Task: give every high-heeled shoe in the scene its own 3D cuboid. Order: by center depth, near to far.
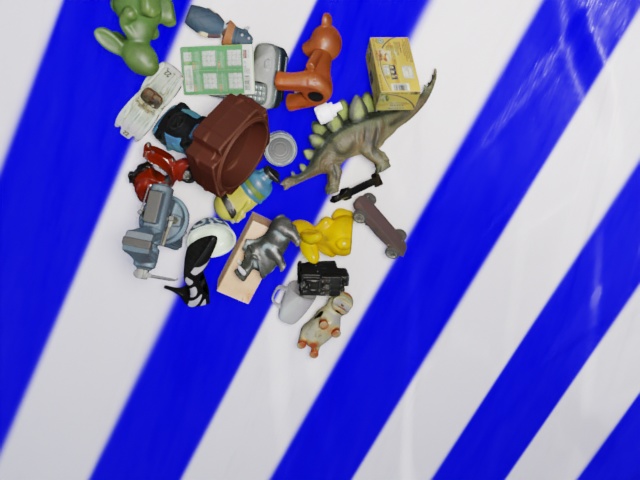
[{"bbox_3d":[-0.283,0.086,1.348,0.145,0.086,0.249,23,129,-37],"label":"high-heeled shoe"}]

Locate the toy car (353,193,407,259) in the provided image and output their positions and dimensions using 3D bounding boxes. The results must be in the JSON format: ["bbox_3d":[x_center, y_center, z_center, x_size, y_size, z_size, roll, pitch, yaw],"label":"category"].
[{"bbox_3d":[0.157,-0.034,1.410,0.053,0.089,0.202,-25,117,40],"label":"toy car"}]

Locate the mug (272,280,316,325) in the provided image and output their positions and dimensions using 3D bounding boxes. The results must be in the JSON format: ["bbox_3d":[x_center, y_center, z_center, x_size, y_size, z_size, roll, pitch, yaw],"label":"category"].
[{"bbox_3d":[-0.079,0.170,1.443,0.109,0.081,0.107,19,113,-20],"label":"mug"}]

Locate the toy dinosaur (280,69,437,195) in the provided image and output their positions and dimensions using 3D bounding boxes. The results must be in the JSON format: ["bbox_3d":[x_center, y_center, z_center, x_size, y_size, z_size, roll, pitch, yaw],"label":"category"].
[{"bbox_3d":[0.104,-0.256,1.320,0.471,0.105,0.198,-28,106,-6],"label":"toy dinosaur"}]

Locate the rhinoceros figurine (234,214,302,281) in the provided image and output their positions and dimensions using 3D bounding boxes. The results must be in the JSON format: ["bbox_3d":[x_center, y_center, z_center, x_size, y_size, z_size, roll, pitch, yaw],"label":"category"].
[{"bbox_3d":[-0.128,0.026,1.295,0.112,0.073,0.190,37,99,-18],"label":"rhinoceros figurine"}]

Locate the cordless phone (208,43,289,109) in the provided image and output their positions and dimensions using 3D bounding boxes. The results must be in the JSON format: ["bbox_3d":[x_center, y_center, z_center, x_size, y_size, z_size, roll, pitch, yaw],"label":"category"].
[{"bbox_3d":[-0.171,-0.387,1.252,0.184,0.089,0.146,9,107,3],"label":"cordless phone"}]

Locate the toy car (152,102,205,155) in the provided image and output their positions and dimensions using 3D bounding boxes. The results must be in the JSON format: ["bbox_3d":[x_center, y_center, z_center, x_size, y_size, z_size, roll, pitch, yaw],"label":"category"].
[{"bbox_3d":[-0.303,-0.243,1.256,0.109,0.162,0.102,-58,150,-11],"label":"toy car"}]

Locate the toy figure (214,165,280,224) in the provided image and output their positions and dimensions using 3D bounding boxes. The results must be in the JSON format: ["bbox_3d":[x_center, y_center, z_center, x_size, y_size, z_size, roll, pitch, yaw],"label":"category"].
[{"bbox_3d":[-0.183,-0.117,1.334,0.180,0.082,0.089,-42,91,14],"label":"toy figure"}]

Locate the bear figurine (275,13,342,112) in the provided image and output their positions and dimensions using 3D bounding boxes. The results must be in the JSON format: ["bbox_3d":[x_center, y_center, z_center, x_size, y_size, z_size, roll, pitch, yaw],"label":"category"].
[{"bbox_3d":[-0.019,-0.407,1.228,0.132,0.120,0.196,-1,71,16],"label":"bear figurine"}]

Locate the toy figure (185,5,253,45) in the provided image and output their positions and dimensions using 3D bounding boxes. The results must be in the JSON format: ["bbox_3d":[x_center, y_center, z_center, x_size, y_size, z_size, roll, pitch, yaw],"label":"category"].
[{"bbox_3d":[-0.226,-0.479,1.220,0.154,0.058,0.064,20,110,-20],"label":"toy figure"}]

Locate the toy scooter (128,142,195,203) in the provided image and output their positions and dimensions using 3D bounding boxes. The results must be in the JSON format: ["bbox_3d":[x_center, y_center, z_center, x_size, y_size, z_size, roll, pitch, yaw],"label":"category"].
[{"bbox_3d":[-0.387,-0.160,1.263,0.184,0.075,0.135,-27,128,25],"label":"toy scooter"}]

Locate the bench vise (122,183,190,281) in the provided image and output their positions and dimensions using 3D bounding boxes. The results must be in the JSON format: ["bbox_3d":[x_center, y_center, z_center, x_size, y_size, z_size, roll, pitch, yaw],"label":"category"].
[{"bbox_3d":[-0.366,-0.010,1.255,0.129,0.240,0.223,-1,82,5],"label":"bench vise"}]

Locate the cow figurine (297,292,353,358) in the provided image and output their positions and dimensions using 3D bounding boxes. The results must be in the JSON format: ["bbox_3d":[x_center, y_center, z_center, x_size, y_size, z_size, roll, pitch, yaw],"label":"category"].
[{"bbox_3d":[0.021,0.214,1.462,0.085,0.127,0.195,34,114,-17],"label":"cow figurine"}]

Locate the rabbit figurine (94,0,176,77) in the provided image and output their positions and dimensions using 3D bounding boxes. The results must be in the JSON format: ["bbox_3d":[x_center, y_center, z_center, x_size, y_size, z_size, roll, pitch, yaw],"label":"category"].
[{"bbox_3d":[-0.402,-0.444,1.164,0.159,0.121,0.170,2,99,3],"label":"rabbit figurine"}]

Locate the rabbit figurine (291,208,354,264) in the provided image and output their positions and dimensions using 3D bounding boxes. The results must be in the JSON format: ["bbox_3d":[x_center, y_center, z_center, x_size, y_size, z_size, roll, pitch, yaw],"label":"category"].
[{"bbox_3d":[-0.003,-0.004,1.374,0.173,0.162,0.121,10,120,7],"label":"rabbit figurine"}]

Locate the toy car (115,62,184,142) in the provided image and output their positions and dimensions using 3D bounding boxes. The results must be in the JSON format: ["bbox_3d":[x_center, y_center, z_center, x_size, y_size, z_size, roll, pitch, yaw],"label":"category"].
[{"bbox_3d":[-0.396,-0.319,1.246,0.073,0.056,0.201,38,98,-18],"label":"toy car"}]

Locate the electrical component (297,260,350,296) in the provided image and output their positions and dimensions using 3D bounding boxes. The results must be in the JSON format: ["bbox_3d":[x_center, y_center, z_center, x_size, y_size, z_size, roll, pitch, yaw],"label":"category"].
[{"bbox_3d":[0.008,0.099,1.414,0.134,0.115,0.058,0,112,-9],"label":"electrical component"}]

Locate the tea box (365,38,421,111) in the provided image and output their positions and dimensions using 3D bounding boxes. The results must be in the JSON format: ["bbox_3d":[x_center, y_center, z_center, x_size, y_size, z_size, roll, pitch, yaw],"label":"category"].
[{"bbox_3d":[0.168,-0.388,1.253,0.098,0.169,0.068,-1,153,-7],"label":"tea box"}]

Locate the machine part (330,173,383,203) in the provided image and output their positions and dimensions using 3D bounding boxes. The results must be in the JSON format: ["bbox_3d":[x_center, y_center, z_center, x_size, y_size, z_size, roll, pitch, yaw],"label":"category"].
[{"bbox_3d":[0.093,-0.130,1.378,0.139,0.084,0.039,-25,88,-9],"label":"machine part"}]

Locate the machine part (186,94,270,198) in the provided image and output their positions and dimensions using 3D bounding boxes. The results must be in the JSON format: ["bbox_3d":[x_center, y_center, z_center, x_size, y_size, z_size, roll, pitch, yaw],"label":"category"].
[{"bbox_3d":[-0.200,-0.209,1.214,0.087,0.201,0.201,32,68,14],"label":"machine part"}]
